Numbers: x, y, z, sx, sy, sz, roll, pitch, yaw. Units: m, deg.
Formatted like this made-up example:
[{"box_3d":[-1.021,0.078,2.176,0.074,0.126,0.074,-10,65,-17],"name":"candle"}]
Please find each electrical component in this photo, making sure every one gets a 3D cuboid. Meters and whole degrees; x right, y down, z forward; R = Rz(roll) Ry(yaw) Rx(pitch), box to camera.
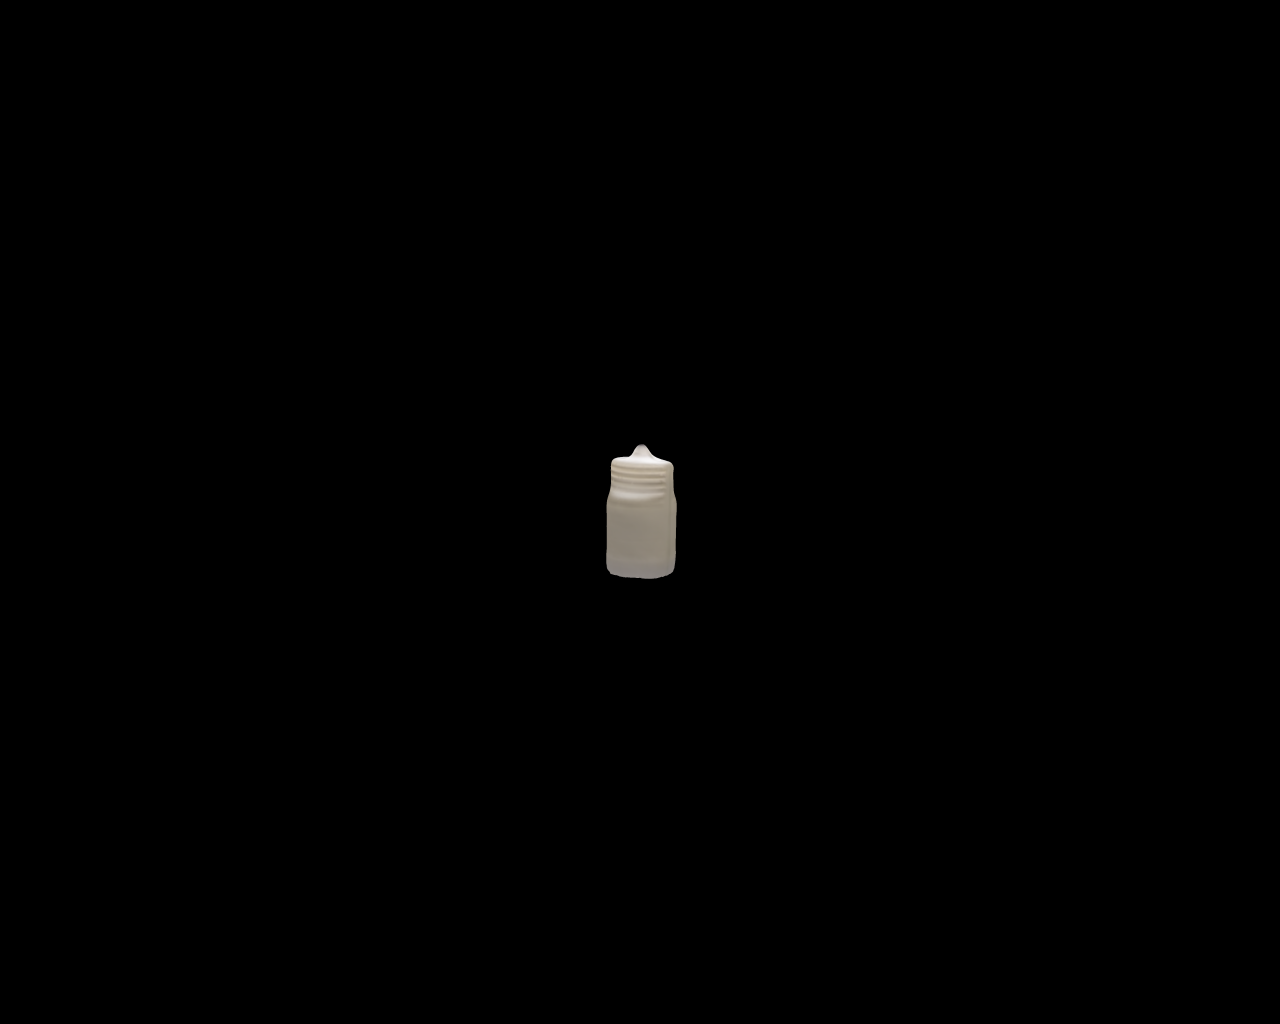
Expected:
[{"box_3d":[0.001,-0.003,0.650,0.043,0.080,0.043,0,11,0],"name":"electrical component"}]
